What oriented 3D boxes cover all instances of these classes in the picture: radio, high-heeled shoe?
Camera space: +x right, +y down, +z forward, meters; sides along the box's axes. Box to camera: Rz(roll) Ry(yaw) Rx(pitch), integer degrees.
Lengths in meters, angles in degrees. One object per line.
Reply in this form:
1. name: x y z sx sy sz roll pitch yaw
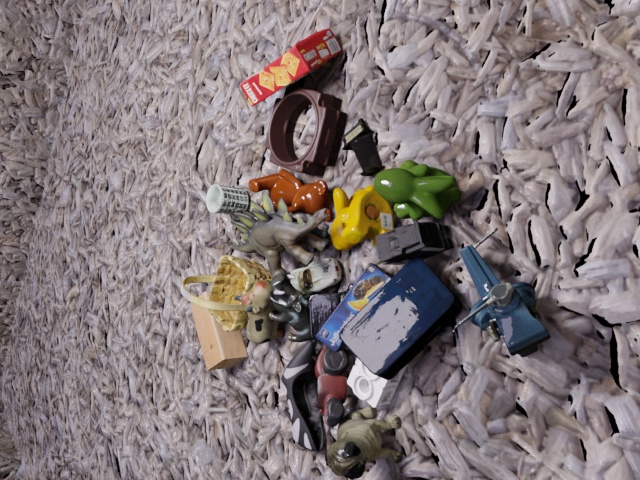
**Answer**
1. radio: 0.161 0.157 1.062 0.229 0.073 0.131 -47 56 6
2. high-heeled shoe: -0.023 0.376 1.280 0.145 0.086 0.248 33 117 41

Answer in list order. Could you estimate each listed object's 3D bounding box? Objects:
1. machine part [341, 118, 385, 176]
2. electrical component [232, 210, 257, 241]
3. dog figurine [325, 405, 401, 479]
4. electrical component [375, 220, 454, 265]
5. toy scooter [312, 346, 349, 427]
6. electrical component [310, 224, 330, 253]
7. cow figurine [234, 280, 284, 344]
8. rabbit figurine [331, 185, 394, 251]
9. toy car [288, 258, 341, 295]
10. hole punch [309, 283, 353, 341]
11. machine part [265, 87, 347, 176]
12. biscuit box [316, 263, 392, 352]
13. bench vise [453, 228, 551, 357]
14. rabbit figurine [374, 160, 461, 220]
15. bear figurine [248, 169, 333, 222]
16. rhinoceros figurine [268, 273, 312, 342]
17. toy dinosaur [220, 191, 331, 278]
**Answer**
1. machine part: 0.097 -0.205 1.231 0.084 0.039 0.139 -37 60 28
2. electrical component: -0.206 -0.042 1.516 0.102 0.045 0.078 32 111 41
3. dog figurine: 0.057 0.421 1.119 0.172 0.190 0.121 -20 73 44
4. electrical component: 0.179 0.009 1.077 0.134 0.115 0.058 -24 69 40
5. toy scooter: 0.021 0.339 1.234 0.135 0.075 0.184 112 162 -58
6. electrical component: -0.003 -0.004 1.314 0.063 0.021 0.093 28 128 31
7. cow figurine: -0.150 0.180 1.353 0.086 0.127 0.194 39 135 35
8. rabbit figurine: 0.072 -0.041 1.195 0.173 0.122 0.162 -43 54 56
9. toy car: -0.027 0.099 1.319 0.202 0.056 0.073 -24 71 41
10. hole punch: 0.043 0.175 1.237 0.116 0.092 0.142 -4 80 16
11. machine part: -0.041 -0.271 1.338 0.202 0.087 0.200 25 105 45
12. biscuit box: 0.076 0.146 1.156 0.059 0.062 0.202 37 94 15
13. bench vise: 0.294 0.091 0.908 0.129 0.223 0.241 -37 47 19
14. rabbit figurine: 0.183 -0.089 1.041 0.159 0.170 0.121 25 105 44
15. bear figurine: -0.068 -0.099 1.331 0.196 0.132 0.120 28 137 46
16. rhinoceros figurine: -0.063 0.164 1.277 0.112 0.073 0.190 -9 120 45
17. toy dinosaur: -0.121 -0.009 1.317 0.198 0.105 0.471 53 144 -7
